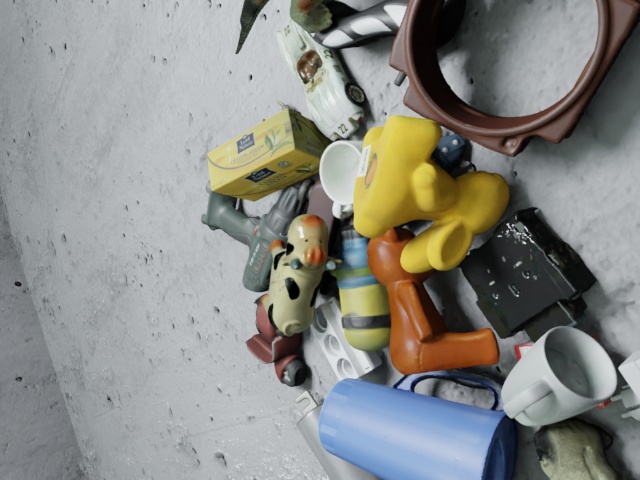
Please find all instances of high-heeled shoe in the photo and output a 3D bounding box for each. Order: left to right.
[{"bbox_3d":[0.065,-0.302,0.675,0.249,0.086,0.145,44,128,23],"label":"high-heeled shoe"}]

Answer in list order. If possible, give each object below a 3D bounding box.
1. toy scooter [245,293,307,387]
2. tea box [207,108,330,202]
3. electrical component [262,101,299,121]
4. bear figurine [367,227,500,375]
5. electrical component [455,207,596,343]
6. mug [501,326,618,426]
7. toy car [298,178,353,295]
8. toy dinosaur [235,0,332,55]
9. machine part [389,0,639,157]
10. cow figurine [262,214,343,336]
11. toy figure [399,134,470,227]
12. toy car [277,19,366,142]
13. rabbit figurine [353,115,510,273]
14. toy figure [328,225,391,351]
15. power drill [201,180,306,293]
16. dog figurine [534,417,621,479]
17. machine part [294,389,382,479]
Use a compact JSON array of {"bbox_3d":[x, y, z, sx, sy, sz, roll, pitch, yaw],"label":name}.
[{"bbox_3d":[-0.085,0.168,0.969,0.135,0.075,0.183,16,116,44],"label":"toy scooter"},{"bbox_3d":[-0.077,-0.122,0.812,0.170,0.098,0.068,-20,71,35],"label":"tea box"},{"bbox_3d":[-0.065,-0.174,0.877,0.078,0.045,0.102,42,137,-5],"label":"electrical component"},{"bbox_3d":[0.131,0.067,0.676,0.120,0.132,0.196,98,166,-71],"label":"bear figurine"},{"bbox_3d":[0.233,0.047,0.605,0.134,0.058,0.115,57,137,20],"label":"electrical component"},{"bbox_3d":[0.233,0.156,0.558,0.081,0.109,0.107,49,144,23],"label":"mug"},{"bbox_3d":[-0.002,-0.003,0.846,0.089,0.053,0.202,23,120,19],"label":"toy car"},{"bbox_3d":[0.018,-0.361,0.582,0.405,0.192,0.131,-34,57,16],"label":"toy dinosaur"},{"bbox_3d":[0.184,-0.200,0.529,0.202,0.087,0.200,31,123,15],"label":"machine part"},{"bbox_3d":[-0.031,0.052,0.773,0.127,0.085,0.194,-118,36,-56],"label":"cow figurine"},{"bbox_3d":[0.128,-0.073,0.687,0.064,0.058,0.154,33,130,-6],"label":"toy figure"},{"bbox_3d":[0.001,-0.238,0.776,0.073,0.056,0.201,-36,74,45],"label":"toy car"},{"bbox_3d":[0.130,-0.045,0.588,0.122,0.173,0.162,157,122,-70],"label":"rabbit figurine"},{"bbox_3d":[0.061,0.069,0.771,0.082,0.089,0.180,-1,103,61],"label":"toy figure"},{"bbox_3d":[-0.116,-0.039,0.950,0.208,0.086,0.231,33,122,29],"label":"power drill"},{"bbox_3d":[0.324,0.278,0.552,0.172,0.121,0.190,-9,75,15],"label":"dog figurine"},{"bbox_3d":[0.038,0.353,0.883,0.243,0.079,0.079,53,133,25],"label":"machine part"}]
